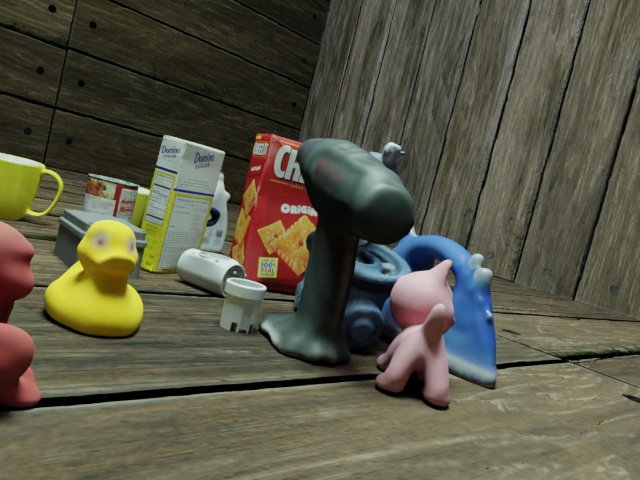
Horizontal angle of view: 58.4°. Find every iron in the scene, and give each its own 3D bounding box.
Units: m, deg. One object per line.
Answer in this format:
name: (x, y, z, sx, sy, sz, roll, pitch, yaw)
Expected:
iron: (0.145, 0.062, 0.686, 0.119, 0.141, 0.257, 12, 4, -22)

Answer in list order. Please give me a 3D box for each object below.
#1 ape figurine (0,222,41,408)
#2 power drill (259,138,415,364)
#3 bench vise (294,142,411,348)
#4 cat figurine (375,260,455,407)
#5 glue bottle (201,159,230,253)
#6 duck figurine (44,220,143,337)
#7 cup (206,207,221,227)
ape figurine: (-0.179, 0.035, 0.305, 0.076, 0.092, 0.077, 12, 4, -18)
power drill: (0.005, 0.002, 0.560, 0.076, 0.208, 0.229, 12, 4, -24)
bench vise: (0.027, -0.006, 0.662, 0.122, 0.220, 0.206, 11, 5, -34)
cat figurine: (0.094, 0.073, 0.525, 0.067, 0.118, 0.128, 14, 4, 2)
glue bottle: (-0.196, -0.064, 1.039, 0.037, 0.173, 0.078, 17, 6, 42)
duck figurine: (-0.182, 0.025, 0.479, 0.078, 0.086, 0.104, 11, 5, -37)
cup: (-0.211, -0.015, 0.873, 0.118, 0.095, 0.091, 10, 6, -45)
